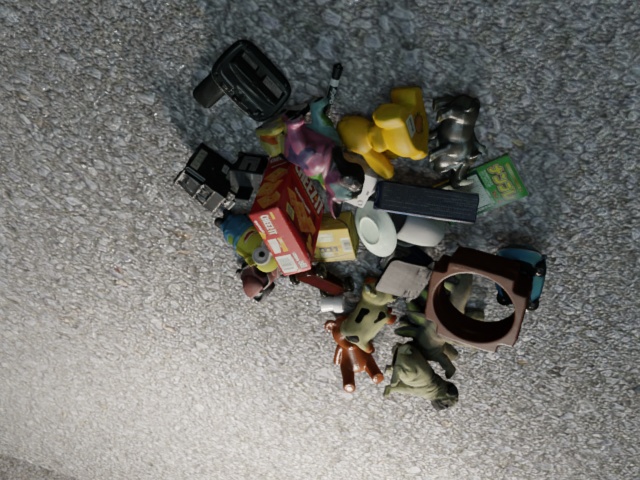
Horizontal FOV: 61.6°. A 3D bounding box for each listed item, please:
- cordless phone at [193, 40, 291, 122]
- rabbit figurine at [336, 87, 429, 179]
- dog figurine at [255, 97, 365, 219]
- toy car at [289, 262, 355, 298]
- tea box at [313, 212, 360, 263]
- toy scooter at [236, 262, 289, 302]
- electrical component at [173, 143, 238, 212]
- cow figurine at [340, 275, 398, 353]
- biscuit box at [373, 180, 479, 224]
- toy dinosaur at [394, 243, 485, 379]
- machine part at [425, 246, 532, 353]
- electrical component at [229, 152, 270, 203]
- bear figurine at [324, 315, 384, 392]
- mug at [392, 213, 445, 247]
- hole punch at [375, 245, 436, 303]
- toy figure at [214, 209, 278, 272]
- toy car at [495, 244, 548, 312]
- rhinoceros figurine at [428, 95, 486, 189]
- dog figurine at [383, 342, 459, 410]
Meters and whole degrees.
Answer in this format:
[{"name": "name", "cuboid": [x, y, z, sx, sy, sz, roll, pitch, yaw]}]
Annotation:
[{"name": "cordless phone", "cuboid": [-0.161, -0.282, 1.049, 0.184, 0.089, 0.146, -25, 122, 42]}, {"name": "rabbit figurine", "cuboid": [0.118, -0.206, 1.033, 0.173, 0.122, 0.162, 1, 140, 31]}, {"name": "dog figurine", "cuboid": [-0.008, -0.151, 1.048, 0.192, 0.108, 0.219, -4, 121, 46]}, {"name": "toy car", "cuboid": [0.008, 0.094, 1.298, 0.089, 0.053, 0.202, -20, 153, 27]}, {"name": "tea box", "cuboid": [-0.003, -0.004, 1.239, 0.170, 0.068, 0.098, -3, 128, 17]}, {"name": "toy scooter", "cuboid": [-0.154, 0.070, 1.332, 0.135, 0.075, 0.184, 39, 131, -9]}, {"name": "electrical component", "cuboid": [-0.232, -0.128, 1.158, 0.134, 0.115, 0.058, 38, 129, -16]}, {"name": "cow figurine", "cuboid": [0.123, 0.170, 1.328, 0.127, 0.086, 0.195, 30, 105, -20]}, {"name": "biscuit box", "cuboid": [0.212, -0.077, 1.084, 0.203, 0.059, 0.062, 9, 91, -3]}, {"name": "toy dinosaur", "cuboid": [0.299, 0.202, 1.323, 0.199, 0.105, 0.470, 20, 126, 0]}, {"name": "machine part", "cuboid": [0.336, 0.125, 1.148, 0.202, 0.087, 0.200, 17, 124, 24]}, {"name": "electrical component", "cuboid": [-0.153, -0.132, 1.132, 0.075, 0.119, 0.047, 10, 131, 8]}, {"name": "bear figurine", "cuboid": [0.090, 0.292, 1.433, 0.120, 0.132, 0.195, -17, 132, -3]}, {"name": "mug", "cuboid": [0.211, -0.020, 1.170, 0.107, 0.081, 0.109, 20, 129, -13]}, {"name": "hole punch", "cuboid": [0.194, 0.066, 1.242, 0.116, 0.092, 0.142, 17, 126, -11]}, {"name": "toy figure", "cuboid": [-0.161, 0.000, 1.247, 0.180, 0.089, 0.082, 37, 96, 20]}, {"name": "toy car", "cuboid": [0.442, 0.072, 1.173, 0.109, 0.103, 0.161, 5, 121, 30]}, {"name": "rhinoceros figurine", "cuboid": [0.260, -0.187, 1.028, 0.112, 0.073, 0.190, -3, 128, 2]}, {"name": "dog figurine", "cuboid": [0.267, 0.336, 1.337, 0.191, 0.121, 0.172, 12, 140, 1]}]
